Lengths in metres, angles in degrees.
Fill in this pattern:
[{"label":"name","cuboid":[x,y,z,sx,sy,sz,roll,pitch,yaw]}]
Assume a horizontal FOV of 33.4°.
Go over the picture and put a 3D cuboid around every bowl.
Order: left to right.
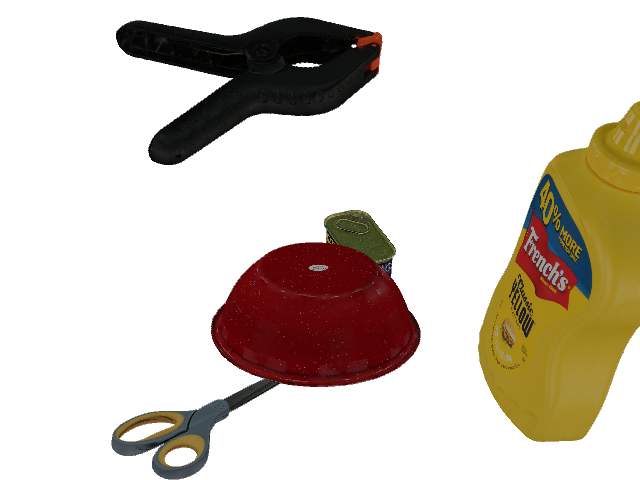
[{"label":"bowl","cuboid":[-0.003,0.045,0.810,0.162,0.055,0.162,1,25,-1]}]

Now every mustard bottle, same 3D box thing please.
[{"label":"mustard bottle","cuboid":[0.136,0.011,0.551,0.058,0.192,0.096,2,42,-13]}]

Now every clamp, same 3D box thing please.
[{"label":"clamp","cuboid":[-0.041,-0.099,0.674,0.171,0.120,0.039,-6,-32,-6]}]

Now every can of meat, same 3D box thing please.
[{"label":"can of meat","cuboid":[0.043,0.028,1.224,0.057,0.084,0.102,-13,38,-18]}]

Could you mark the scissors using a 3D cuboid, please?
[{"label":"scissors","cuboid":[-0.092,0.170,0.987,0.201,0.016,0.096,-12,33,-31]}]
